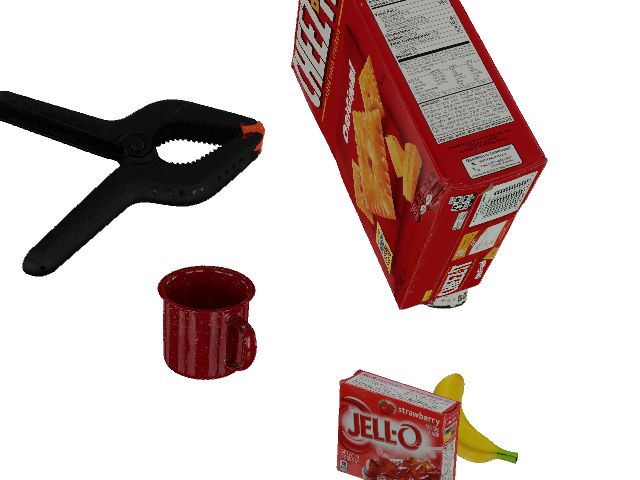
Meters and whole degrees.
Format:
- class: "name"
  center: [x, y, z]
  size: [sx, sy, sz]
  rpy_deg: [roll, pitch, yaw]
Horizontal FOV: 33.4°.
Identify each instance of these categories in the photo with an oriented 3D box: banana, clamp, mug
- class: "banana"
  center: [0.168, 0.214, 1.280]
  size: [0.069, 0.037, 0.198]
  rpy_deg: [10, 20, -17]
- class: "clamp"
  center: [-0.142, -0.053, 0.807]
  size: [0.209, 0.164, 0.036]
  rpy_deg: [-6, -31, -14]
- class: "mug"
  center: [-0.103, 0.085, 1.027]
  size: [0.117, 0.081, 0.093]
  rpy_deg: [25, 33, 37]

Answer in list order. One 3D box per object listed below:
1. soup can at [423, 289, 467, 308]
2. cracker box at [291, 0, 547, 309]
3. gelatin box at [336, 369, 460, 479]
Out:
- class: "soup can"
  center: [0.137, 0.019, 1.217]
  size: [0.068, 0.102, 0.068]
  rpy_deg: [2, 21, -1]
- class: "cracker box"
  center: [0.050, -0.086, 0.693]
  size: [0.072, 0.214, 0.164]
  rpy_deg: [-17, -24, -15]
- class: "gelatin box"
  center: [0.054, 0.141, 0.768]
  size: [0.089, 0.073, 0.030]
  rpy_deg: [14, 21, 33]
